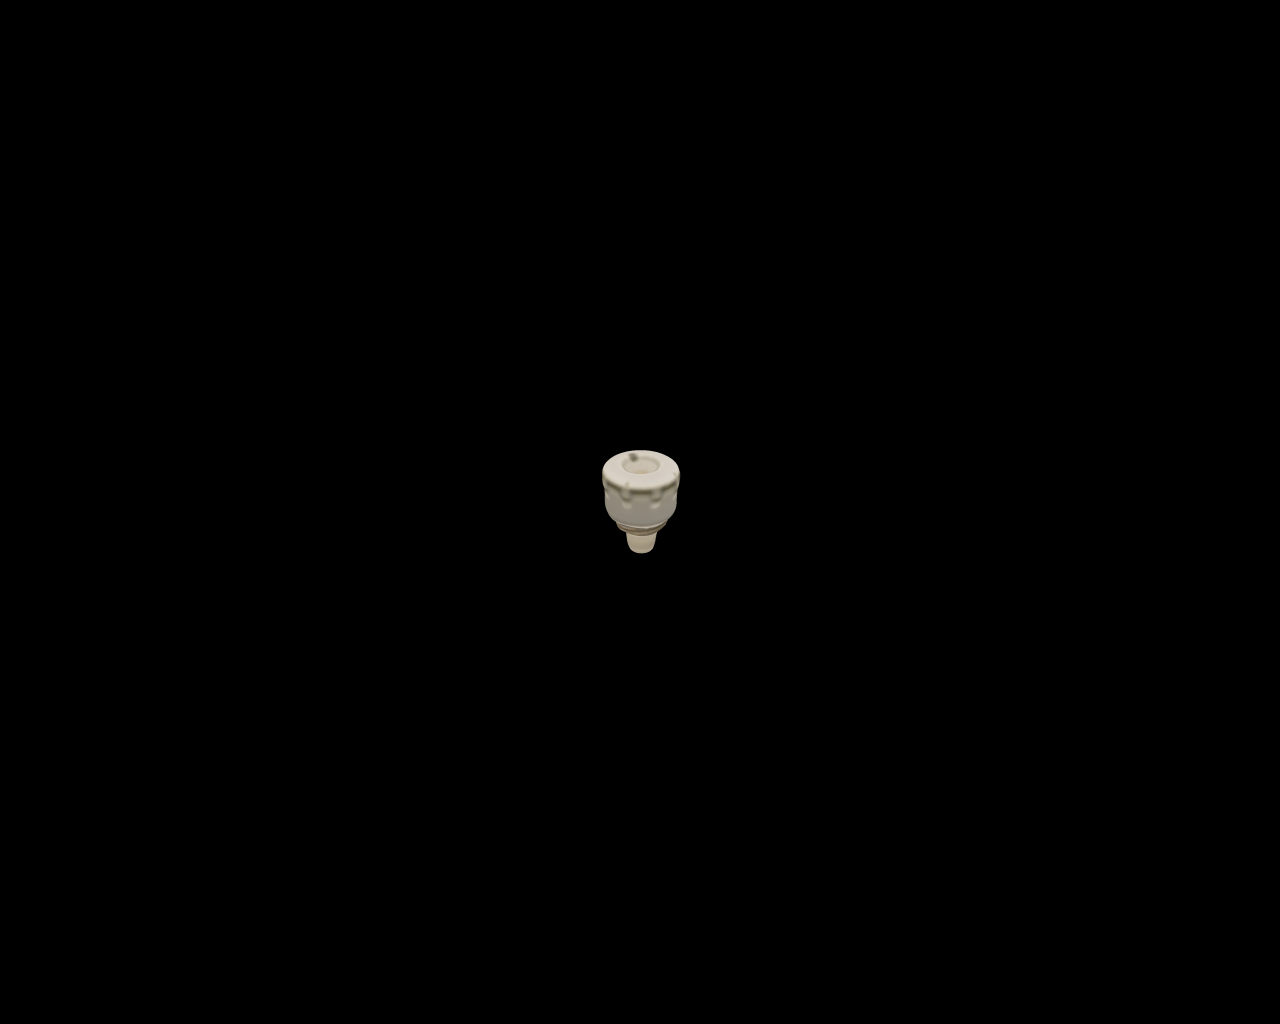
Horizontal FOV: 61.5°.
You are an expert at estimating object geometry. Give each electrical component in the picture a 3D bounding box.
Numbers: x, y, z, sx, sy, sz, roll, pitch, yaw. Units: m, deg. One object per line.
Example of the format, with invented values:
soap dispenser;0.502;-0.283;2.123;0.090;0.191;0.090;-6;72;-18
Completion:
electrical component;0.001;-0.003;0.650;0.048;0.062;0.048;0;31;0
